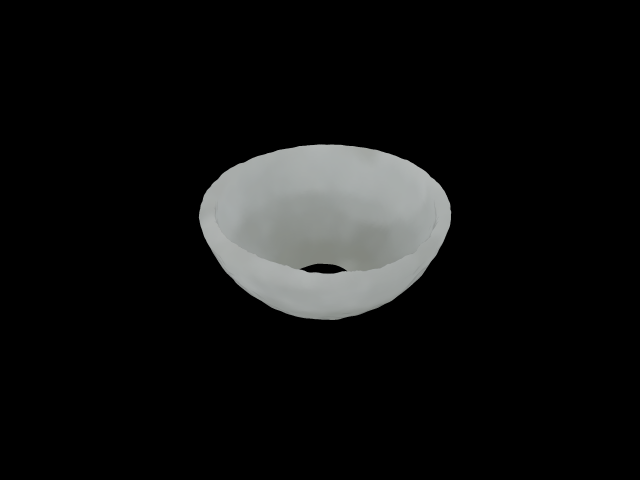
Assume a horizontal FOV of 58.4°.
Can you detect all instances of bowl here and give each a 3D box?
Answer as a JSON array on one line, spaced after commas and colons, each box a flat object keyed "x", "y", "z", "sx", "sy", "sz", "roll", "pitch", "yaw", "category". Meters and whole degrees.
[{"x": 0.004, "y": 0.001, "z": 0.400, "sx": 0.167, "sy": 0.075, "sz": 0.167, "roll": 0, "pitch": 36, "yaw": 0, "category": "bowl"}]
